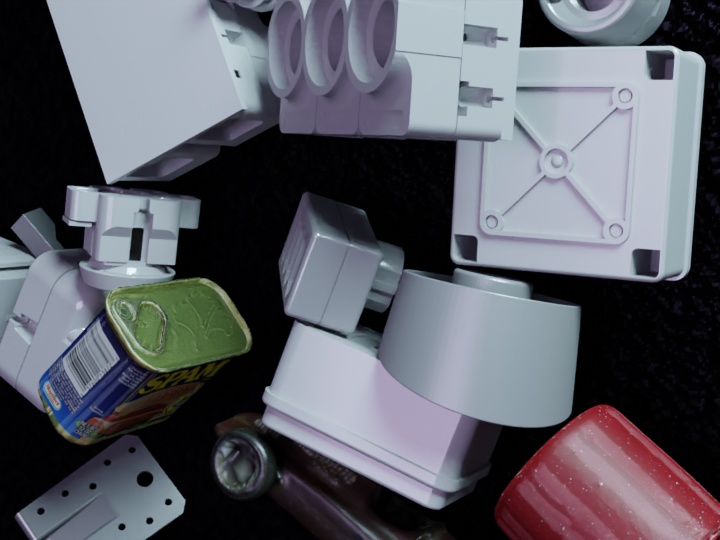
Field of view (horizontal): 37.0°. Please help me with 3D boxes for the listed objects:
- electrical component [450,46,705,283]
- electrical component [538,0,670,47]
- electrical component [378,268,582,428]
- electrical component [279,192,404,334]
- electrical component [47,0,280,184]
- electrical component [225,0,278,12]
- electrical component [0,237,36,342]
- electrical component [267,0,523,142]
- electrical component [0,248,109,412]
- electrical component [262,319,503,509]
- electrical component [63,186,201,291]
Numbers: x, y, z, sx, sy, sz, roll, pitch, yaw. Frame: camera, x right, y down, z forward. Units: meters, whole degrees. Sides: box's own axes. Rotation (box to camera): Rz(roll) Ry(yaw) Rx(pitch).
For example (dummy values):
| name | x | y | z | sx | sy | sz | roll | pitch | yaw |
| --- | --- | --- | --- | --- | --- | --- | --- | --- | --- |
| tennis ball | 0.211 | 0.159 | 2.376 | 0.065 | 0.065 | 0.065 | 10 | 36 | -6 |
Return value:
| name | x | y | z | sx | sy | sz | roll | pitch | yaw |
| --- | --- | --- | --- | --- | --- | --- | --- | --- | --- |
| electrical component | 0.105 | -0.052 | 0.523 | 0.109 | 0.056 | 0.108 | 6 | 96 | 29 |
| electrical component | 0.116 | -0.135 | 0.516 | 0.055 | 0.047 | 0.055 | 2 | 95 | 29 |
| electrical component | 0.060 | 0.034 | 0.532 | 0.099 | 0.099 | 0.064 | 13 | 94 | 28 |
| electrical component | 0.000 | 0.000 | 0.582 | 0.076 | 0.083 | 0.047 | 18 | 106 | -12 |
| electrical component | -0.122 | -0.157 | 0.640 | 0.105 | 0.060 | 0.186 | -23 | 82 | 29 |
| electrical component | -0.056 | -0.164 | 0.597 | 0.040 | 0.078 | 0.040 | 14 | 115 | 32 |
| electrical component | -0.255 | 0.031 | 0.728 | 0.061 | 0.062 | 0.096 | 19 | 103 | 27 |
| electrical component | 0.010 | -0.110 | 0.526 | 0.150 | 0.062 | 0.089 | 16 | 103 | 63 |
| electrical component | -0.187 | 0.042 | 0.696 | 0.059 | 0.054 | 0.095 | 34 | 109 | 23 |
| electrical component | 0.015 | 0.072 | 0.565 | 0.113 | 0.078 | 0.057 | 23 | 97 | 21 |
| electrical component | -0.140 | -0.018 | 0.653 | 0.058 | 0.078 | 0.057 | -154 | 70 | -63 |
